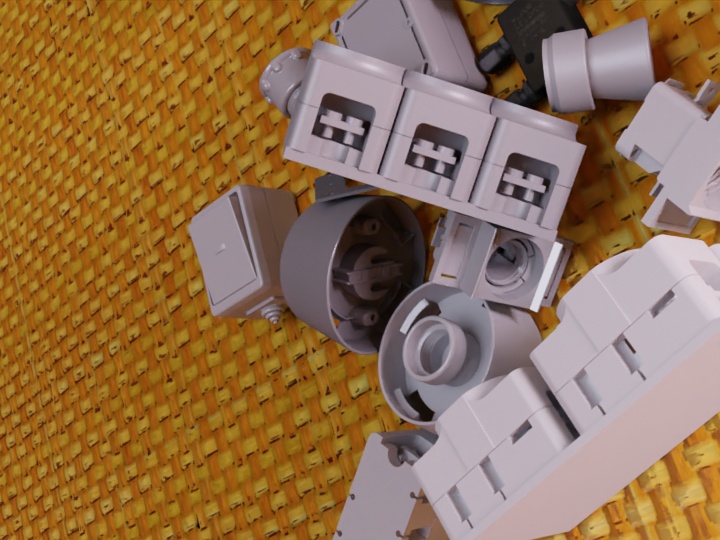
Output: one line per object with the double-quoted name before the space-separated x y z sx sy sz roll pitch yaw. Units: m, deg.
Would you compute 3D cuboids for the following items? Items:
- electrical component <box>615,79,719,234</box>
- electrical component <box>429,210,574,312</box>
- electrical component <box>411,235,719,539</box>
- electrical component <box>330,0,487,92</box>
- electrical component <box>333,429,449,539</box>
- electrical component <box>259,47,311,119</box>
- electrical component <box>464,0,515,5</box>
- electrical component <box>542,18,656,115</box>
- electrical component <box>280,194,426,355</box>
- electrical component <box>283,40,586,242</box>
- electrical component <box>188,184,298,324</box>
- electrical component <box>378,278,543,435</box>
"electrical component" 0.171 -0.062 0.553 0.063 0.042 0.081 49 119 39
"electrical component" 0.077 -0.010 0.622 0.064 0.081 0.042 47 120 61
"electrical component" 0.123 0.063 0.545 0.186 0.105 0.060 -49 56 30
"electrical component" 0.031 -0.140 0.679 0.062 0.061 0.096 -36 63 37
"electrical component" 0.028 0.148 0.665 0.050 0.056 0.089 31 108 41
"electrical component" -0.038 -0.122 0.758 0.062 0.048 0.048 53 122 26
"electrical component" 0.094 -0.200 0.635 0.079 0.043 0.077 10 94 44
"electrical component" 0.129 -0.109 0.581 0.055 0.045 0.045 -7 82 17
"electrical component" 0.000 0.000 0.675 0.064 0.099 0.099 17 99 50
"electrical component" 0.038 -0.074 0.593 0.089 0.150 0.061 -106 34 -77
"electrical component" -0.078 -0.006 0.776 0.062 0.061 0.096 -30 67 39
"electrical component" 0.061 0.056 0.652 0.099 0.064 0.099 -21 59 39
